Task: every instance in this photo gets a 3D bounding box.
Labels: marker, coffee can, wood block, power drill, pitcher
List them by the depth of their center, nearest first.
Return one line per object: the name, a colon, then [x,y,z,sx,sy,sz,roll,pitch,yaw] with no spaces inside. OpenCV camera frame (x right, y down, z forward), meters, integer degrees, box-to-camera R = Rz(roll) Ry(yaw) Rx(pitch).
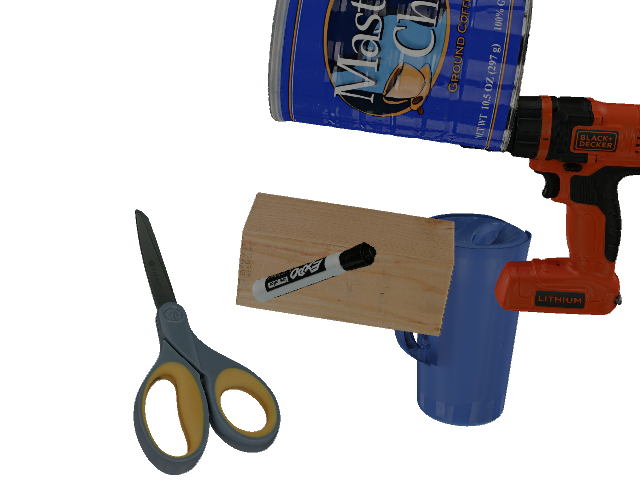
coffee can: [0.047,-0.112,0.633,0.140,0.103,0.103,9,1,5]
marker: [-0.005,0.026,0.862,0.121,0.020,0.020,-20,-12,35]
power drill: [0.192,-0.031,0.895,0.184,0.188,0.057,4,29,5]
wood block: [0.026,0.023,1.080,0.206,0.090,0.090,9,29,3]
pitcher: [0.167,0.097,1.283,0.149,0.243,0.145,6,19,12]

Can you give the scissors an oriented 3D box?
scissors: [-0.075,0.059,0.671,0.096,0.202,0.016,10,-46,-15]
